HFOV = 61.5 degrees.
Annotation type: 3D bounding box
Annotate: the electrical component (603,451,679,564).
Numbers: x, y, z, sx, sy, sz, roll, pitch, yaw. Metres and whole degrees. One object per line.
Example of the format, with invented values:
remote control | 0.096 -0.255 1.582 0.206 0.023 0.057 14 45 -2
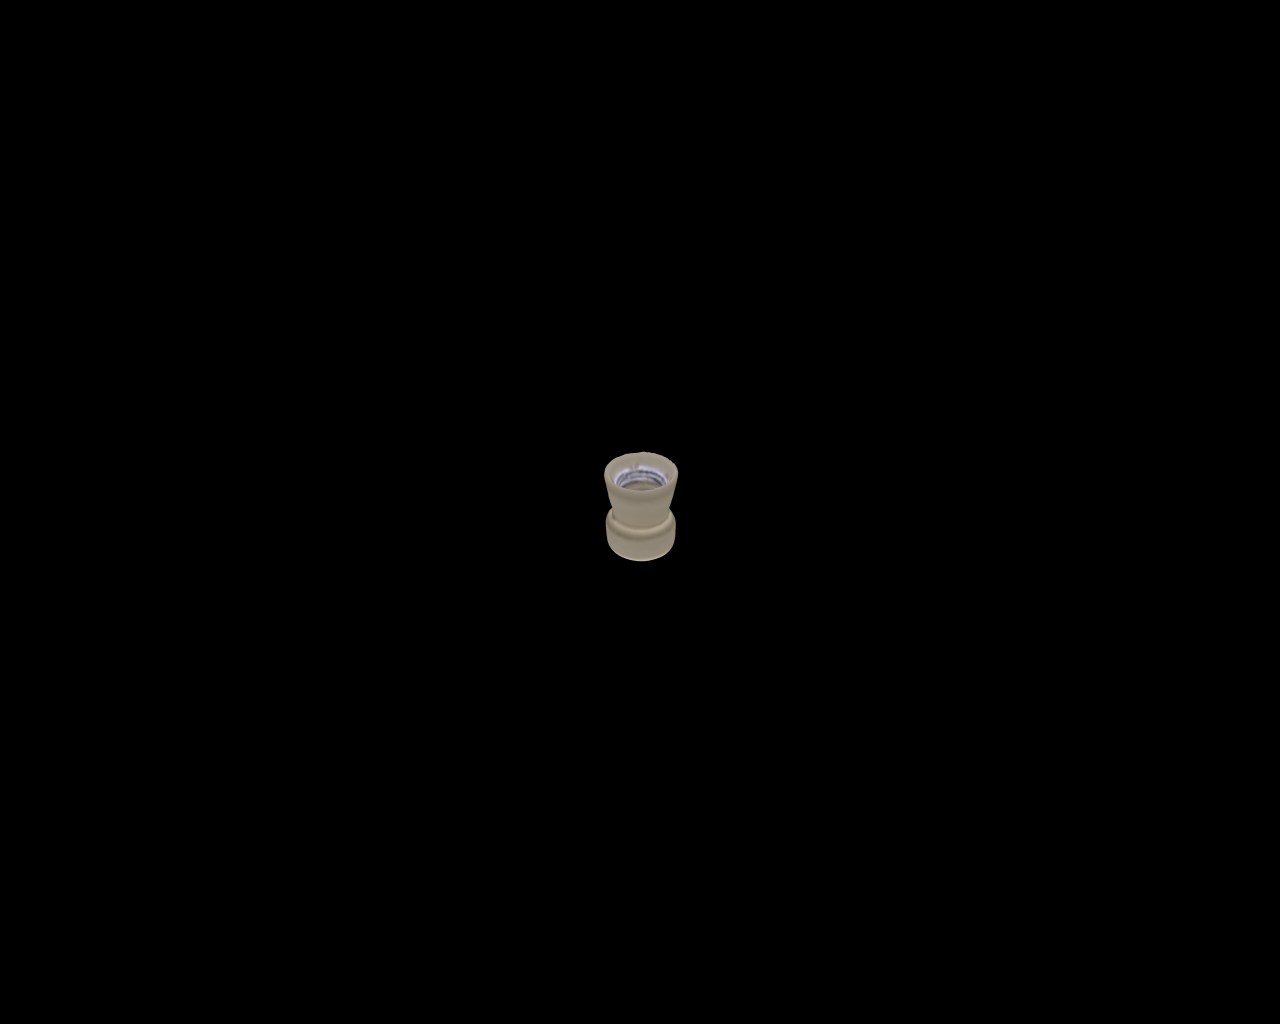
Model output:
electrical component | 0.001 -0.003 0.650 0.045 0.055 0.045 0 36 0
